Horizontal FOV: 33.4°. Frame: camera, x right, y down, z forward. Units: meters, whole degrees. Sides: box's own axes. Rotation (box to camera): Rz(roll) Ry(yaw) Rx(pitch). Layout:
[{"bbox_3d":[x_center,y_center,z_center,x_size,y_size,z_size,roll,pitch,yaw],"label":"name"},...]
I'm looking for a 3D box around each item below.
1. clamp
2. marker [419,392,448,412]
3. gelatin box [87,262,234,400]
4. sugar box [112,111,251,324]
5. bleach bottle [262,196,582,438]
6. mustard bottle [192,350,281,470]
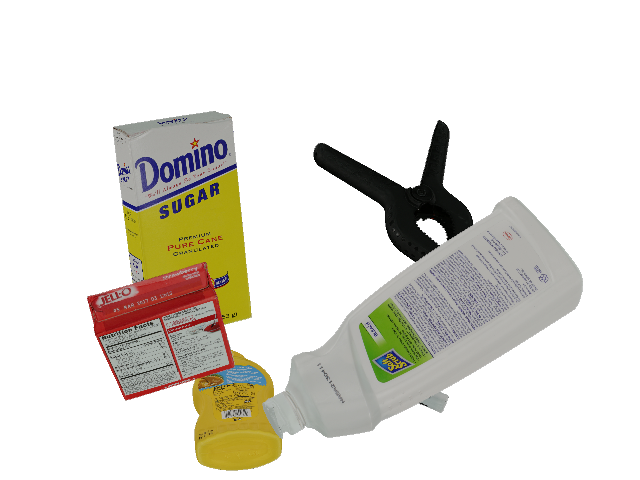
[{"bbox_3d":[0.092,-0.042,1.133,0.164,0.210,0.036,-8,-35,-16],"label":"clamp"},{"bbox_3d":[0.068,0.140,1.063,0.121,0.020,0.020,21,5,14],"label":"marker"},{"bbox_3d":[-0.095,0.056,0.648,0.073,0.030,0.089,-17,-35,-8],"label":"gelatin box"},{"bbox_3d":[-0.113,-0.013,0.885,0.093,0.176,0.048,-13,20,-26],"label":"sugar box"},{"bbox_3d":[0.068,0.067,0.799,0.250,0.103,0.068,-28,-32,-14],"label":"bleach bottle"},{"bbox_3d":[-0.101,0.187,1.249,0.096,0.058,0.191,-5,28,-6],"label":"mustard bottle"}]
